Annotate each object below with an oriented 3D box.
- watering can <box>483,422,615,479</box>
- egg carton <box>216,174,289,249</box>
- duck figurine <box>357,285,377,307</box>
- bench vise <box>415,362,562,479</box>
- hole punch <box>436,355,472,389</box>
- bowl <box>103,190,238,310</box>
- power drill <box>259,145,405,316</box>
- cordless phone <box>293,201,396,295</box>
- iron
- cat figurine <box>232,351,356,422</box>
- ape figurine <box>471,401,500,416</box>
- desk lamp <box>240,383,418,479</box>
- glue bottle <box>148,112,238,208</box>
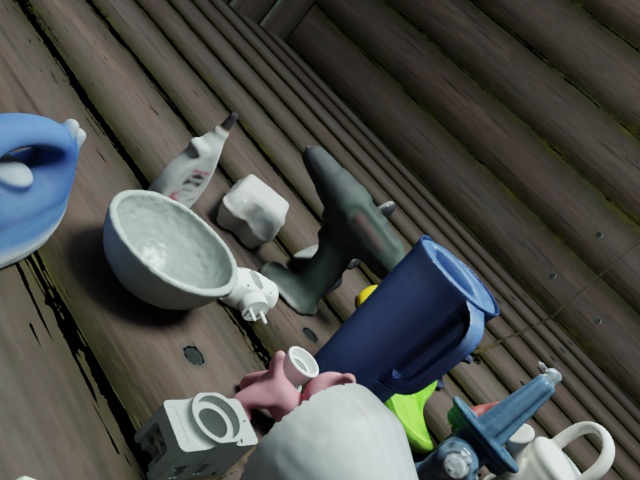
[{"bbox_3d":[0.332,0.333,0.822,0.173,0.194,0.100,30,22,-32],"label":"watering can"},{"bbox_3d":[-0.110,-0.048,0.956,0.107,0.069,0.150,39,19,-11],"label":"egg carton"},{"bbox_3d":[0.120,0.113,1.044,0.078,0.086,0.104,30,23,-33],"label":"duck figurine"},{"bbox_3d":[0.223,0.256,0.732,0.121,0.219,0.208,44,19,4],"label":"bench vise"},{"bbox_3d":[0.197,0.194,1.015,0.109,0.091,0.101,28,24,-37],"label":"hole punch"},{"bbox_3d":[-0.180,0.024,0.653,0.168,0.074,0.167,37,19,-15],"label":"bowl"},{"bbox_3d":[0.008,0.003,0.866,0.230,0.208,0.076,41,19,-4],"label":"power drill"},{"bbox_3d":[0.049,-0.003,0.997,0.094,0.185,0.148,44,19,4],"label":"cordless phone"},{"bbox_3d":[-0.287,-0.065,0.528,0.119,0.141,0.258,42,19,-2],"label":"iron"},{"bbox_3d":[-0.012,0.168,0.611,0.128,0.117,0.067,39,19,-9],"label":"cat figurine"},{"bbox_3d":[0.270,0.298,0.934,0.078,0.092,0.076,38,19,-12],"label":"ape figurine"},{"bbox_3d":[0.006,0.231,0.363,0.118,0.213,0.202,21,28,-47],"label":"desk lamp"},{"bbox_3d":[-0.172,-0.115,0.817,0.037,0.173,0.078,49,20,18],"label":"glue bottle"}]
